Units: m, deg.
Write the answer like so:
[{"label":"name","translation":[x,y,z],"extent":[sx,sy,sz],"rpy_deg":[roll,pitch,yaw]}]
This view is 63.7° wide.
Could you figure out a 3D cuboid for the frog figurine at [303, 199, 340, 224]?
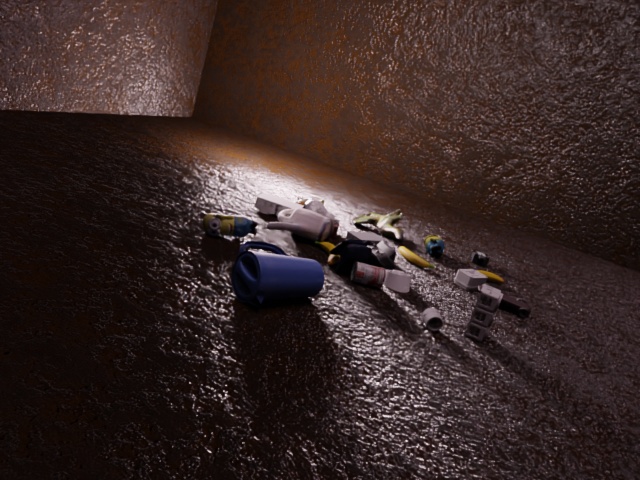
[{"label":"frog figurine","translation":[0.007,-0.111,2.203],"extent":[0.159,0.123,0.136],"rpy_deg":[9,-6,13]}]

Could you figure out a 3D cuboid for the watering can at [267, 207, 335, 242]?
[{"label":"watering can","translation":[-0.065,-0.054,1.967],"extent":[0.225,0.102,0.351],"rpy_deg":[20,18,9]}]

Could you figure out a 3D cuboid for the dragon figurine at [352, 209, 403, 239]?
[{"label":"dragon figurine","translation":[0.270,-0.070,2.414],"extent":[0.243,0.121,0.414],"rpy_deg":[2,13,9]}]
